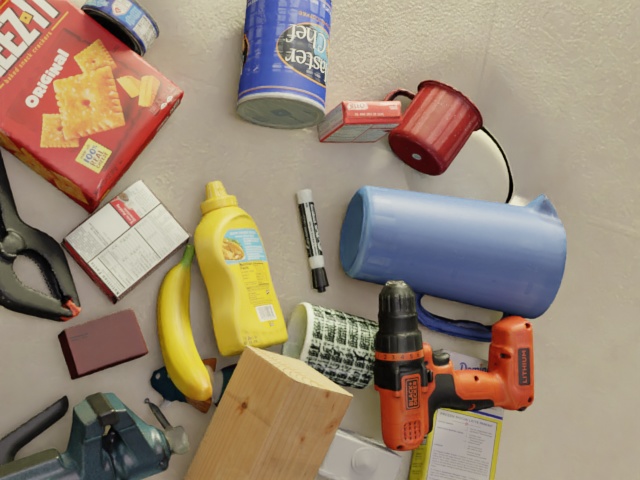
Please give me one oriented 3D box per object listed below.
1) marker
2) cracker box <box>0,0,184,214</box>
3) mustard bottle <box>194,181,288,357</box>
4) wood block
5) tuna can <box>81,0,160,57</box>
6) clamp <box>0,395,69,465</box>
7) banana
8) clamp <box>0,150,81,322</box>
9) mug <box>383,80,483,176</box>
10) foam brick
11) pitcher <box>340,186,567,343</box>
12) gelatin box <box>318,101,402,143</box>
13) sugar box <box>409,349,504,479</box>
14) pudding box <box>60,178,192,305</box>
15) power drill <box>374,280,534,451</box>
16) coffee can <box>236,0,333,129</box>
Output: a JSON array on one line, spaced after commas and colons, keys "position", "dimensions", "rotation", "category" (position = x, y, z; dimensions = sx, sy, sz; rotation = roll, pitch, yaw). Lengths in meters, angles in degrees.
[{"position": [-0.008, 0.002, 1.240], "dimensions": [0.020, 0.020, 0.121], "rotation": [-8, 82, -20], "category": "marker"}, {"position": [-0.279, -0.159, 1.150], "dimensions": [0.213, 0.072, 0.164], "rotation": [38, 69, -8], "category": "cracker box"}, {"position": [-0.094, 0.028, 1.172], "dimensions": [0.096, 0.058, 0.191], "rotation": [-3, 77, -58], "category": "mustard bottle"}, {"position": [-0.064, 0.225, 1.086], "dimensions": [0.090, 0.091, 0.206], "rotation": [22, 94, -43], "category": "wood block"}, {"position": [-0.222, -0.239, 1.179], "dimensions": [0.086, 0.086, 0.033], "rotation": [35, 72, -10], "category": "tuna can"}, {"position": [-0.346, 0.204, 1.072], "dimensions": [0.120, 0.039, 0.171], "rotation": [30, 68, -1], "category": "clamp"}, {"position": [-0.146, 0.097, 1.126], "dimensions": [0.037, 0.070, 0.198], "rotation": [7, 47, -24], "category": "banana"}, {"position": [-0.334, 0.012, 1.096], "dimensions": [0.210, 0.036, 0.164], "rotation": [53, 49, -12], "category": "clamp"}, {"position": [0.125, -0.138, 1.282], "dimensions": [0.117, 0.093, 0.081], "rotation": [34, 74, 8], "category": "mug"}, {"position": [-0.229, 0.109, 1.124], "dimensions": [0.078, 0.051, 0.053], "rotation": [-17, 84, -22], "category": "foam brick"}, {"position": [0.149, 0.020, 1.241], "dimensions": [0.242, 0.145, 0.149], "rotation": [10, 63, -13], "category": "pitcher"}, {"position": [0.046, -0.139, 1.249], "dimensions": [0.073, 0.089, 0.030], "rotation": [-2, 81, -20], "category": "gelatin box"}, {"position": [0.161, 0.223, 1.239], "dimensions": [0.093, 0.048, 0.176], "rotation": [17, 70, -16], "category": "sugar box"}, {"position": [-0.210, 0.001, 1.160], "dimensions": [0.113, 0.039, 0.090], "rotation": [-41, 93, -19], "category": "pudding box"}, {"position": [0.145, 0.130, 1.176], "dimensions": [0.187, 0.057, 0.184], "rotation": [-4, 97, -25], "category": "power drill"}, {"position": [-0.040, -0.210, 1.227], "dimensions": [0.102, 0.103, 0.140], "rotation": [8, 76, -17], "category": "coffee can"}]
